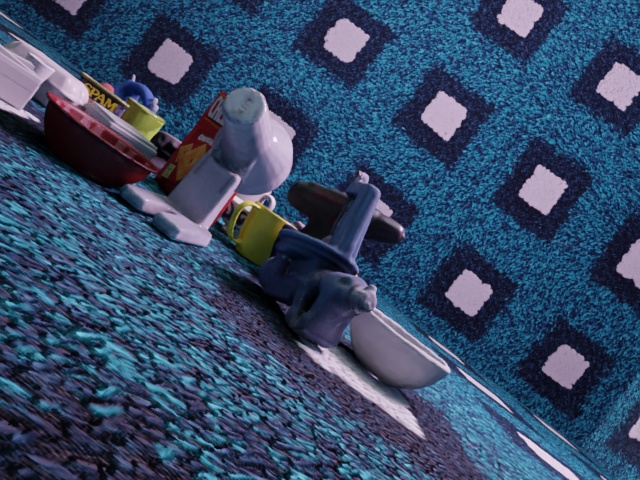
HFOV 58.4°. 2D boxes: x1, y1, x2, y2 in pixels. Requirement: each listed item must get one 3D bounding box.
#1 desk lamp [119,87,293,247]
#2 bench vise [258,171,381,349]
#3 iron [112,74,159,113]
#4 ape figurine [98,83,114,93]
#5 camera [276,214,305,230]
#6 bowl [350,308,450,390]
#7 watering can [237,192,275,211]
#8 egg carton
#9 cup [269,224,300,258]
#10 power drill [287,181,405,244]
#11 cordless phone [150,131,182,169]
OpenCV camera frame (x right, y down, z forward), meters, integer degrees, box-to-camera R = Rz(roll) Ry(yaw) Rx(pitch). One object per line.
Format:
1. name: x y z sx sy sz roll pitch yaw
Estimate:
1. desk lamp: -0.133 -0.100 0.789 0.118 0.213 0.203 37 1 8
2. bench vise: 0.031 0.022 0.757 0.206 0.219 0.122 38 2 37
3. iron: -0.466 -0.328 1.443 0.257 0.141 0.119 38 2 39
4. ape figurine: -0.457 -0.281 1.172 0.076 0.092 0.078 37 1 7
5. camera: -0.068 0.005 1.253 0.143 0.101 0.136 37 2 -22
6. bowl: 0.101 0.164 0.830 0.167 0.074 0.167 37 2 -1
7. watering can: -0.170 -0.134 1.347 0.173 0.194 0.101 37 1 -2
8. egg carton: -0.480 -0.279 0.999 0.150 0.069 0.107 37 2 -8
9. cup: -0.042 0.040 0.928 0.092 0.095 0.117 36 2 -30
10. power drill: 0.010 0.004 1.035 0.229 0.208 0.076 38 2 21
11. cordless phone: -0.277 -0.206 1.238 0.148 0.185 0.094 36 2 -24
